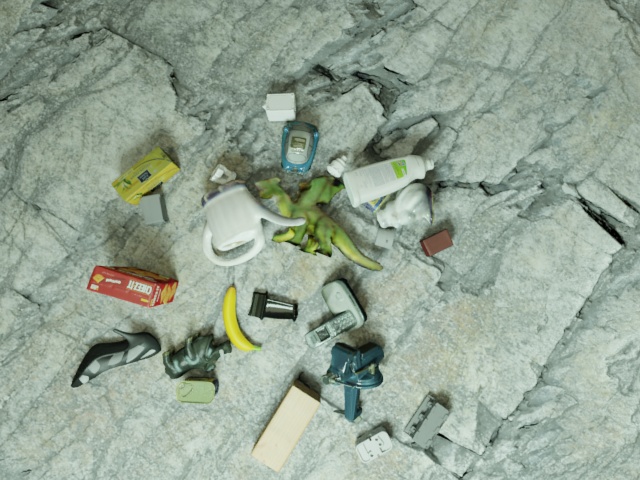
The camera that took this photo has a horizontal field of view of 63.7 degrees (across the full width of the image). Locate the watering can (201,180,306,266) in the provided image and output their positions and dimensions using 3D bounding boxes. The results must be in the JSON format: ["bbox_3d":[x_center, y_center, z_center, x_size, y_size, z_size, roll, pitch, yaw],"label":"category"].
[{"bbox_3d":[-0.203,-0.065,1.404,0.344,0.104,0.226,-26,79,27],"label":"watering can"}]

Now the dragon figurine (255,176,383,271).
[{"bbox_3d":[0.004,-0.073,1.458,0.410,0.121,0.246,17,75,-2],"label":"dragon figurine"}]

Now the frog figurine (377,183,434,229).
[{"bbox_3d":[0.239,-0.097,1.456,0.159,0.120,0.141,-3,51,7],"label":"frog figurine"}]
